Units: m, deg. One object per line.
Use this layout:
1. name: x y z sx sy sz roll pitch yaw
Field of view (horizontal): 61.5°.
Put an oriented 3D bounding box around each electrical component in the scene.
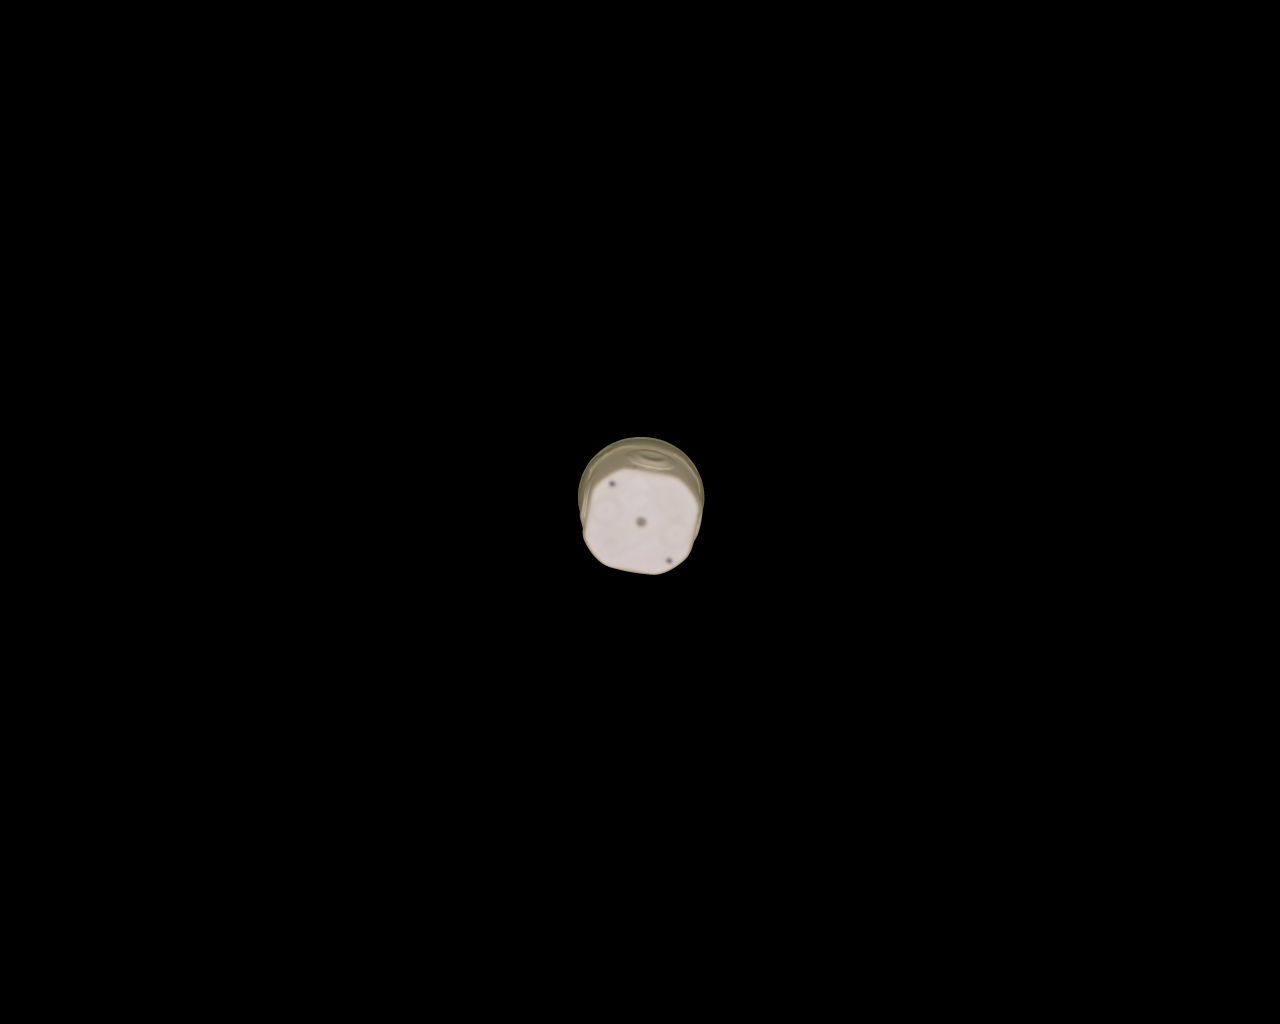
1. electrical component: 0.001 -0.003 0.650 0.080 0.080 0.051 0 20 0
